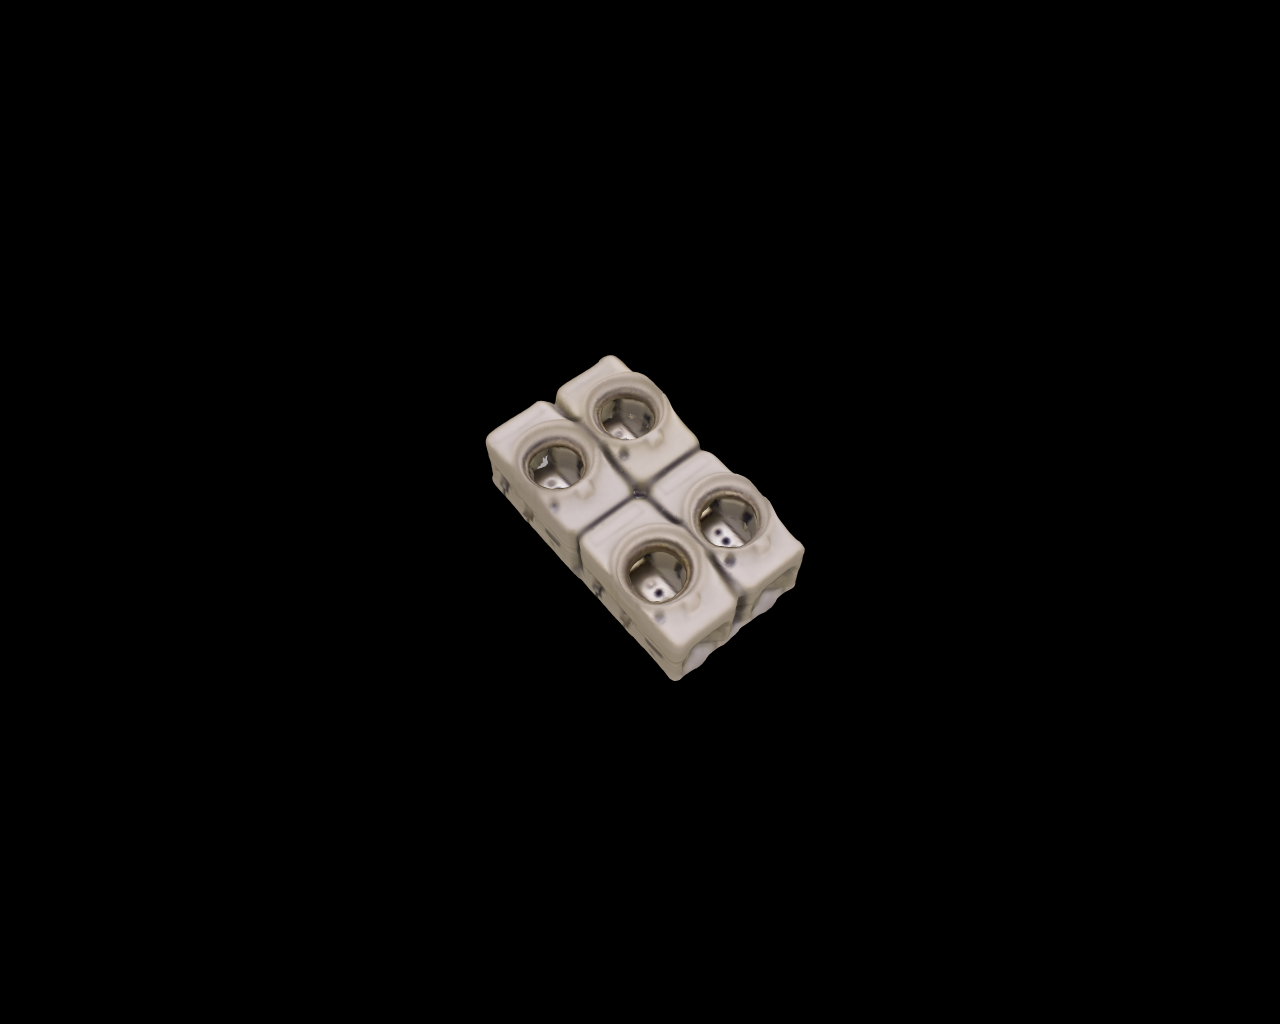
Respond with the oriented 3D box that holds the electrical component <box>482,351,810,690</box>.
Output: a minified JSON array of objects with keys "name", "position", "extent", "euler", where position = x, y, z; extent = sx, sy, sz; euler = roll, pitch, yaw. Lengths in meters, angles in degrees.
[{"name":"electrical component","position":[0.001,-0.003,0.650],"extent":[0.105,0.186,0.060],"euler":[-36,-24,-18]}]
